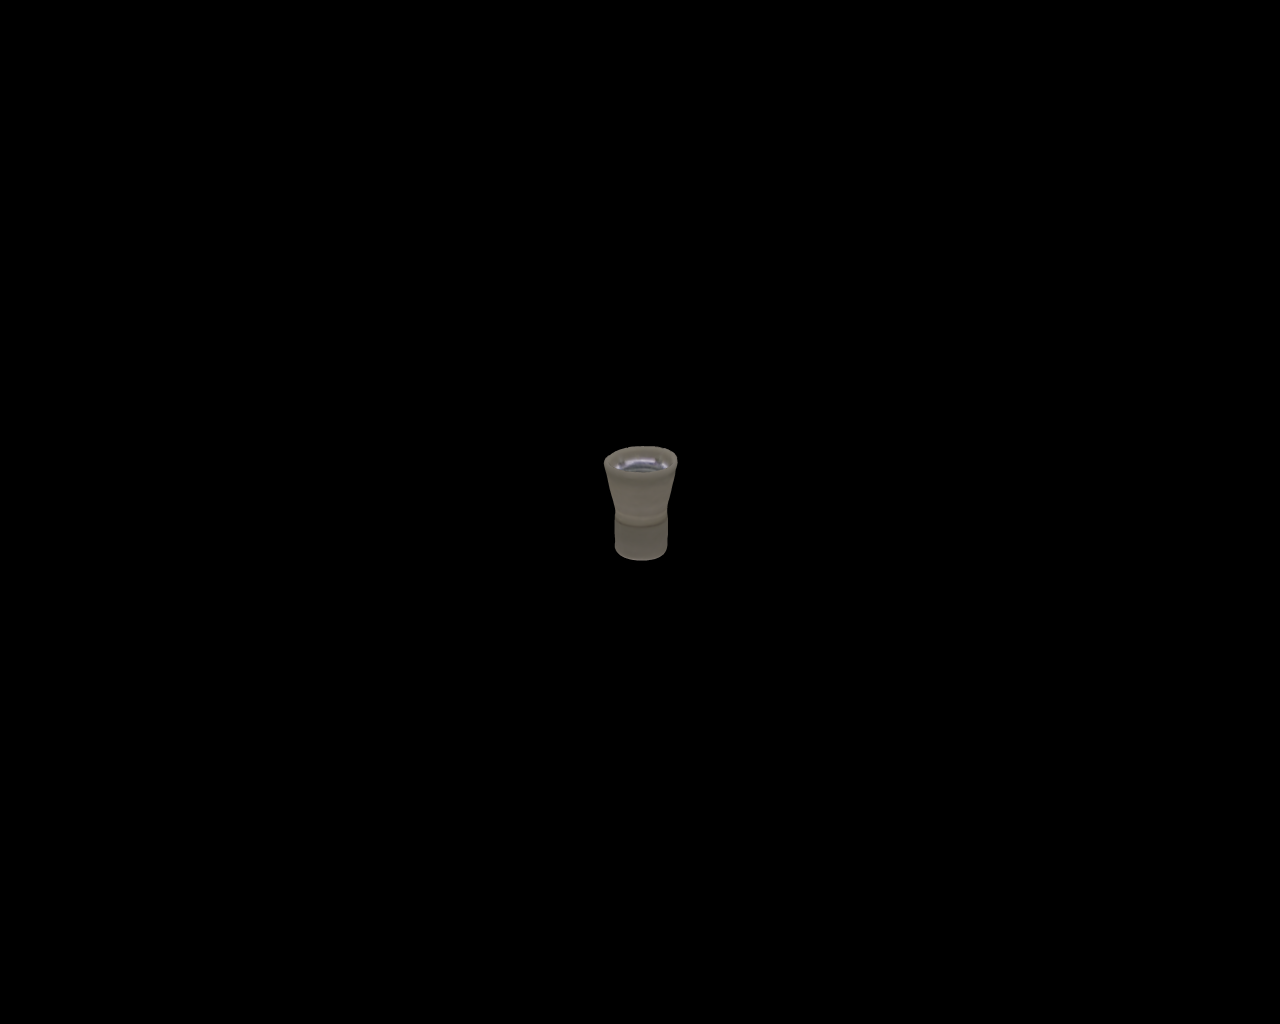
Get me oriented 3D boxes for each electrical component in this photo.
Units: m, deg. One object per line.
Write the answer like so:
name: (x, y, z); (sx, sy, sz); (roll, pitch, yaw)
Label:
electrical component: (0.001, -0.003, 0.650); (0.044, 0.065, 0.044); (0, 25, 0)
